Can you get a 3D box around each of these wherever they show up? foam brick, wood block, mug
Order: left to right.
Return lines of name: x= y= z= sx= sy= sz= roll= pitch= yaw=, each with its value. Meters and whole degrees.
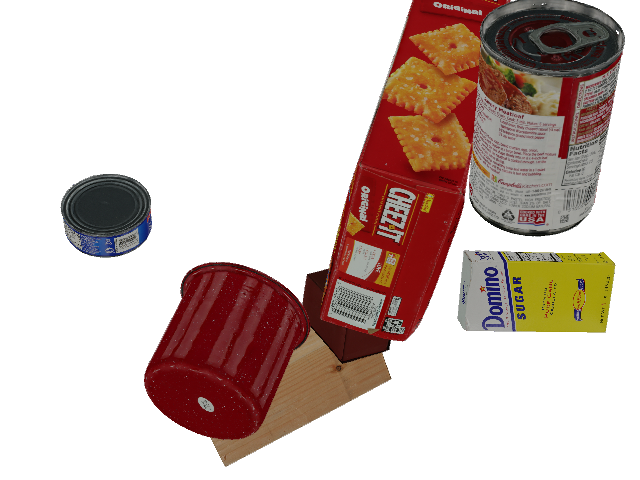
mug: x=-0.071 y=0.079 z=0.702 sx=0.093 sy=0.081 sz=0.117 roll=42 pitch=-43 yaw=-22
wood block: x=-0.040 y=0.148 z=1.175 sx=0.206 sy=0.091 sz=0.090 roll=-26 pitch=30 yaw=-10
foam brick: x=0.025 y=0.065 z=0.967 sx=0.052 sy=0.051 sz=0.078 roll=-13 pitch=36 yaw=-27

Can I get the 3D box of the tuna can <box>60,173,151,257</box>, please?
tuna can: x=-0.207 y=-0.024 z=1.037 sx=0.086 sy=0.086 sz=0.034 roll=0 pitch=-44 yaw=-4

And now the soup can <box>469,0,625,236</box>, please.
soup can: x=0.111 y=-0.061 z=0.539 sx=0.068 sy=0.102 sz=0.068 roll=-1 pitch=42 yaw=1

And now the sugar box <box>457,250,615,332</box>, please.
sugar box: x=0.258 y=0.062 z=1.283 sx=0.176 sy=0.093 sz=0.048 roll=0 pitch=19 yaw=-7

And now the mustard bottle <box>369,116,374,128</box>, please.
mustard bottle: x=0.095 y=-0.094 z=1.097 sx=0.096 sy=0.192 sz=0.058 roll=4 pitch=26 yaw=-13

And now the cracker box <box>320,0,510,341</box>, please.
cracker box: x=0.068 y=-0.062 z=0.735 sx=0.072 sy=0.213 sz=0.164 roll=17 pitch=-39 yaw=4
